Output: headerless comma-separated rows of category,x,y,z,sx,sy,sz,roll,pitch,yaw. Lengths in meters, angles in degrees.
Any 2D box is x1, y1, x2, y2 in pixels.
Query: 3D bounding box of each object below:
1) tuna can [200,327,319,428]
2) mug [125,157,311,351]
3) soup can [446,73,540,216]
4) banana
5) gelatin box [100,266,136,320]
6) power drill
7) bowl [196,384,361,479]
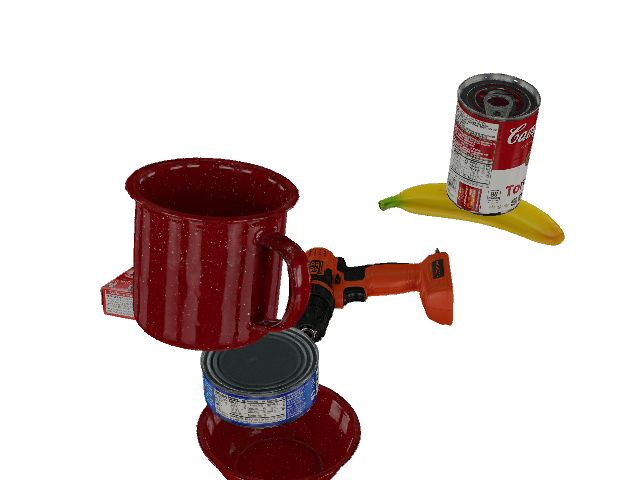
tuna can,-0.043,0.097,0.776,0.086,0.034,0.086,-1,32,0
mug,-0.052,0.011,0.581,0.117,0.081,0.093,22,28,32
soup can,0.143,-0.079,0.900,0.068,0.102,0.068,1,40,-1
banana,0.164,-0.029,1.121,0.198,0.037,0.069,10,39,24
gelatin box,-0.141,0.047,0.959,0.089,0.030,0.073,9,21,19
power drill,0.059,0.062,1.240,0.187,0.057,0.184,1,28,4
bowl,-0.041,0.205,1.060,0.162,0.055,0.162,1,30,-1
